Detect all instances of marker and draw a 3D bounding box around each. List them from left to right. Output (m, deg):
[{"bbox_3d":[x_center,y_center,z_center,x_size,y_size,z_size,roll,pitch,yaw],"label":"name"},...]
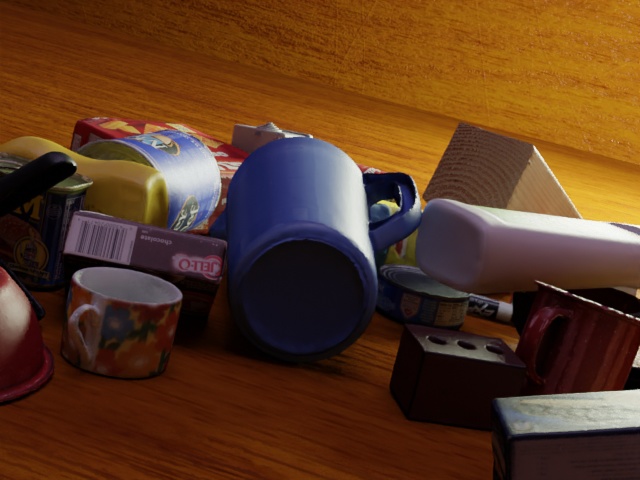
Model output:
[{"bbox_3d":[0.150,0.061,1.009,0.121,0.020,0.020,15,13,7],"label":"marker"}]

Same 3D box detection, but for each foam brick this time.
[{"bbox_3d":[0.095,0.096,0.745,0.078,0.051,0.053,10,14,-14],"label":"foam brick"}]

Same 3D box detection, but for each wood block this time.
[{"bbox_3d":[0.198,-0.033,1.127,0.090,0.091,0.205,23,-8,32],"label":"wood block"}]

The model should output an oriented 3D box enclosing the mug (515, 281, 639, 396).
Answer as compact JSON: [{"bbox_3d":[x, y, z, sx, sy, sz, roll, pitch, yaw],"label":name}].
[{"bbox_3d":[0.181,0.082,0.778,0.093,0.081,0.117,22,2,38],"label":"mug"}]

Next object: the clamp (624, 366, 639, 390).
[{"bbox_3d":[0.320,0.122,0.830,0.209,0.036,0.165,11,-5,-24],"label":"clamp"}]

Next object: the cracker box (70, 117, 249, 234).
[{"bbox_3d":[-0.146,-0.072,1.163,0.214,0.072,0.163,25,18,39],"label":"cracker box"}]

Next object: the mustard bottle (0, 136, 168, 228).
[{"bbox_3d":[-0.222,-0.034,0.878,0.192,0.096,0.058,16,34,13],"label":"mustard bottle"}]

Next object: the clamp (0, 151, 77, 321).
[{"bbox_3d":[-0.249,0.001,0.761,0.172,0.120,0.039,-4,-19,29],"label":"clamp"}]

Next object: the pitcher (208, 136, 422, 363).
[{"bbox_3d":[-0.006,0.001,0.863,0.145,0.149,0.243,29,14,-11],"label":"pitcher"}]

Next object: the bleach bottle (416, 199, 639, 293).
[{"bbox_3d":[0.214,0.009,0.917,0.250,0.068,0.103,2,14,-28],"label":"bleach bottle"}]

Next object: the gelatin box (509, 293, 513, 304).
[{"bbox_3d":[0.217,0.028,1.055,0.030,0.089,0.073,16,14,20],"label":"gelatin box"}]

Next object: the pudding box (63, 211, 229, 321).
[{"bbox_3d":[-0.128,0.021,0.778,0.113,0.039,0.090,13,-24,-7],"label":"pudding box"}]

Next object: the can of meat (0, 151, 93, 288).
[{"bbox_3d":[-0.233,-0.016,0.820,0.102,0.084,0.057,16,14,13],"label":"can of meat"}]

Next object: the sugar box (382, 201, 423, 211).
[{"bbox_3d":[0.062,-0.020,1.202,0.176,0.048,0.093,17,14,11],"label":"sugar box"}]

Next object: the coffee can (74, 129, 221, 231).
[{"bbox_3d":[-0.161,-0.045,0.970,0.103,0.103,0.140,16,13,12],"label":"coffee can"}]

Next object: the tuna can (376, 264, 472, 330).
[{"bbox_3d":[0.091,0.052,0.961,0.086,0.034,0.086,12,13,-3],"label":"tuna can"}]

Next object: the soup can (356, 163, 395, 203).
[{"bbox_3d":[0.034,-0.062,1.302,0.102,0.068,0.068,19,15,27],"label":"soup can"}]

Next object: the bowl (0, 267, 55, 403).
[{"bbox_3d":[-0.237,0.043,0.641,0.162,0.055,0.162,12,14,-3],"label":"bowl"}]
